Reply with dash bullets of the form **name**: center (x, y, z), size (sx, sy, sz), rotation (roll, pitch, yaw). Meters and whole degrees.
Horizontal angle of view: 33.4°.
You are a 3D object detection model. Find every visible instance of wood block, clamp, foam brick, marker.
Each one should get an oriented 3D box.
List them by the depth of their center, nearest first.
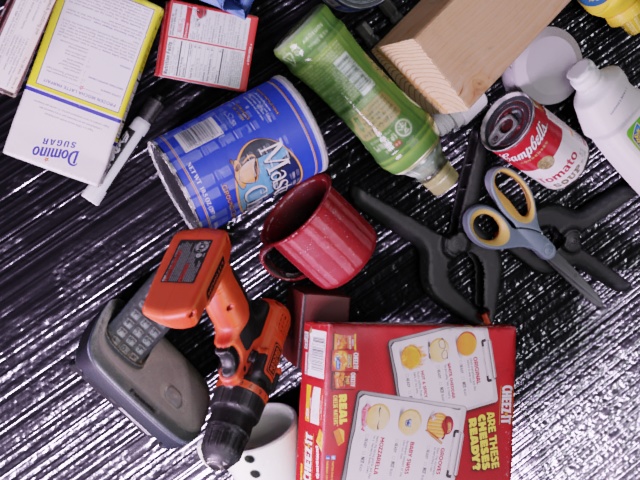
- **marker**: center (-0.186, -0.087, 1.017), size (0.020, 0.020, 0.121), rotation (35, 86, -20)
- **wood block**: center (0.163, -0.227, 1.062), size (0.206, 0.090, 0.090), rotation (-47, 110, -16)
- **foam brick**: center (-0.004, 0.088, 1.086), size (0.051, 0.053, 0.078), rotation (2, 98, -19)
- **clamp**: center (0.127, 0.002, 1.127), size (0.164, 0.036, 0.210), rotation (-19, 100, -14)
- **clamp**: center (0.277, 0.008, 1.178), size (0.171, 0.039, 0.120), rotation (-9, 94, -12)

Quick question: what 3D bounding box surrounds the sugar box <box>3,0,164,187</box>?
- **sugar box**: center (-0.215, -0.146, 0.978), size (0.093, 0.048, 0.176), rotation (21, 93, -6)

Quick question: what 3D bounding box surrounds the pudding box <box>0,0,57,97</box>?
- **pudding box**: center (-0.266, -0.184, 0.938), size (0.039, 0.090, 0.113), rotation (21, 91, -21)

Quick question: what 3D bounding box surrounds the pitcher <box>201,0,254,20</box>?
- **pitcher**: center (-0.149, -0.301, 0.930), size (0.242, 0.149, 0.145), rotation (19, 102, -6)

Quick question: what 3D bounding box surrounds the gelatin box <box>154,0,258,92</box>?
- **gelatin box**: center (-0.109, -0.185, 1.023), size (0.089, 0.030, 0.073), rotation (8, 95, -17)

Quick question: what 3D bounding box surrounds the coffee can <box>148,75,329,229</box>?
- **coffee can**: center (-0.077, -0.080, 1.010), size (0.140, 0.103, 0.103), rotation (-29, 106, -13)

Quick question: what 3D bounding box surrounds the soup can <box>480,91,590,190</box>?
- **soup can**: center (0.226, -0.102, 1.118), size (0.102, 0.069, 0.068), rotation (28, 88, -36)

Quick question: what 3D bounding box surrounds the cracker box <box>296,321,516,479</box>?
- **cracker box**: center (0.086, 0.163, 1.060), size (0.213, 0.072, 0.164), rotation (3, 89, -25)

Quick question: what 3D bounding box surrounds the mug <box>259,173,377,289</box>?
- **mug**: center (-0.007, 0.001, 1.061), size (0.117, 0.093, 0.081), rotation (-37, 116, 20)

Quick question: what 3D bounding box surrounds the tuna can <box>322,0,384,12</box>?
- **tuna can**: center (0.034, -0.270, 1.057), size (0.086, 0.034, 0.086), rotation (-3, 99, -19)

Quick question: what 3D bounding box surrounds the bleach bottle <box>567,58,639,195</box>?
- **bleach bottle**: center (0.353, -0.111, 1.147), size (0.250, 0.068, 0.102), rotation (39, 70, -28)

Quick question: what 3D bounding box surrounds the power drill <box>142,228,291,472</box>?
- **power drill**: center (-0.094, 0.095, 0.983), size (0.187, 0.057, 0.184), rotation (65, 33, -45)

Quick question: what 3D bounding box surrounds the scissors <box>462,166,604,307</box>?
- **scissors**: center (0.222, 0.016, 1.134), size (0.096, 0.016, 0.201), rotation (-36, 103, -16)

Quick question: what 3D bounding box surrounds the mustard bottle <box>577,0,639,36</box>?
- **mustard bottle**: center (0.279, -0.292, 1.104), size (0.058, 0.096, 0.191), rotation (-45, 109, -12)
